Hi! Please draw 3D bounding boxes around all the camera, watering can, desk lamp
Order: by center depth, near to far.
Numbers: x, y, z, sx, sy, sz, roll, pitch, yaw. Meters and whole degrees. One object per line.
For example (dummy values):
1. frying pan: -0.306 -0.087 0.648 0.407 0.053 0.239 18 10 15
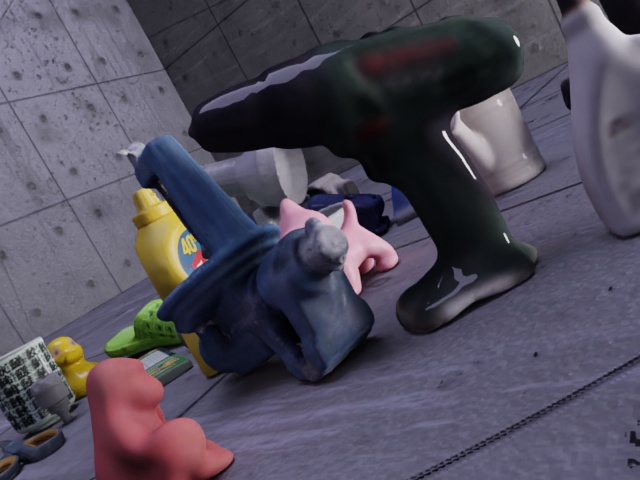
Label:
1. watering can: 0.184 -0.152 0.687 0.100 0.194 0.173 -26 8 17
2. desk lamp: -0.096 -0.051 0.934 0.203 0.213 0.118 -24 9 25
3. camera: -0.006 -0.060 1.109 0.137 0.101 0.142 -34 10 -38

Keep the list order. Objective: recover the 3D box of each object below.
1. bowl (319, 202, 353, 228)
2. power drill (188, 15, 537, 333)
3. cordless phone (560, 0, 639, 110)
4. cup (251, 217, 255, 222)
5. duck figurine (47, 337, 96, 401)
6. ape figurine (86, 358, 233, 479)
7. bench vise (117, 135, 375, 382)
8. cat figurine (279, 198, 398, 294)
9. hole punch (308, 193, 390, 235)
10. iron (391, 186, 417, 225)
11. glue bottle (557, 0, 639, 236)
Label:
1. bowl: -0.018 0.019 0.719 0.167 0.075 0.167 -27 8 4
2. power drill: 0.053 -0.048 0.405 0.229 0.208 0.075 -29 8 -4
3. cordless phone: 0.328 -0.216 0.639 0.094 0.185 0.147 -31 8 -22
4. cup: -0.124 0.006 1.112 0.091 0.095 0.118 -25 8 20
5. duck figurine: -0.357 0.179 0.816 0.104 0.086 0.078 -20 11 46
6. ape figurine: -0.109 0.113 0.350 0.076 0.092 0.077 -30 8 -13
7. bench vise: -0.061 0.000 0.449 0.207 0.220 0.122 -23 9 31
8. cat figurine: 0.005 0.002 0.587 0.067 0.118 0.128 -19 12 48
9. hole punch: 0.044 -0.042 0.846 0.101 0.091 0.109 -26 8 13
10. iron: 0.174 -0.142 0.855 0.259 0.141 0.118 -32 9 -29
11. glue bottle: 0.187 -0.093 0.364 0.078 0.173 0.037 -27 8 11
